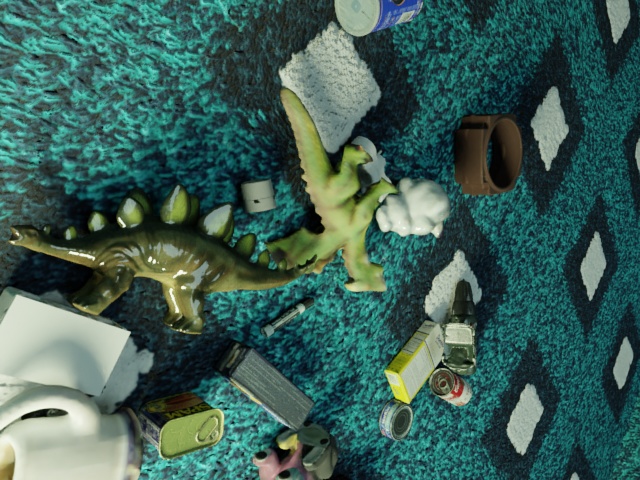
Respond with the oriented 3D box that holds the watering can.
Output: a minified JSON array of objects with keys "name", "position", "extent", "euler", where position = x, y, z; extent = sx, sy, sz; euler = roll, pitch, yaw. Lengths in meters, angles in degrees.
[{"name":"watering can","position":[-0.353,0.329,0.635],"extent":[0.223,0.105,0.346],"euler":[15,101,-48]}]

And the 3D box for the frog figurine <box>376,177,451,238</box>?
[{"name":"frog figurine","position":[0.189,-0.071,1.076],"extent":[0.159,0.120,0.140],"euler":[6,59,-34]}]

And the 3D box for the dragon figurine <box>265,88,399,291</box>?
[{"name":"dragon figurine","position":[0.003,-0.046,0.922],"extent":[0.405,0.122,0.245],"euler":[42,75,-28]}]
